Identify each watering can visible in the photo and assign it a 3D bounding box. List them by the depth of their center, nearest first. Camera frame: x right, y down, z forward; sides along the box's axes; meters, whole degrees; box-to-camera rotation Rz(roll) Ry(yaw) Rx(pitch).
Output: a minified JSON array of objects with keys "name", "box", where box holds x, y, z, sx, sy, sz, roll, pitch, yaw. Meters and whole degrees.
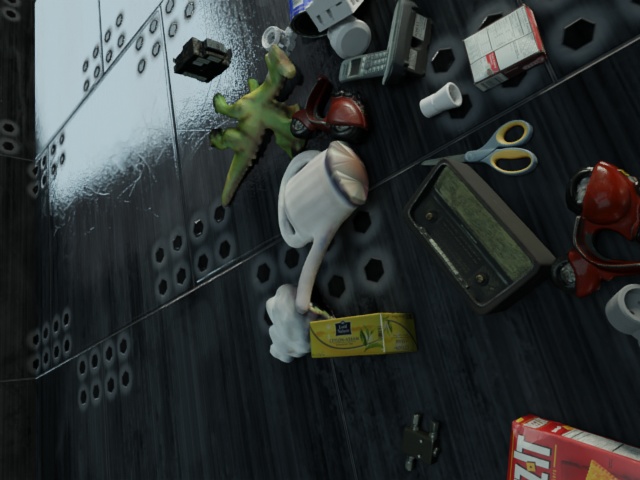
[{"name":"watering can","box":[0.003,-0.050,0.997,0.221,0.103,0.356,-37,48,33]}]

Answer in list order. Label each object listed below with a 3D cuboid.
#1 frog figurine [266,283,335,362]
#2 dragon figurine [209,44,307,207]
[{"name":"frog figurine","box":[-0.060,0.170,1.025,0.158,0.123,0.139,-46,74,15]},{"name":"dragon figurine","box":[-0.133,-0.240,1.188,0.245,0.123,0.404,24,116,38]}]
